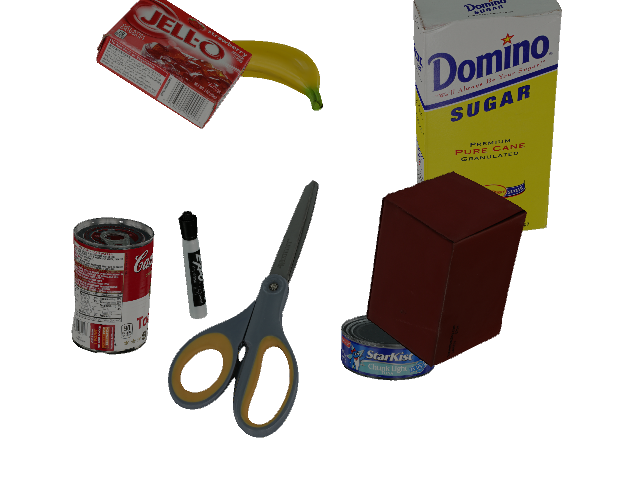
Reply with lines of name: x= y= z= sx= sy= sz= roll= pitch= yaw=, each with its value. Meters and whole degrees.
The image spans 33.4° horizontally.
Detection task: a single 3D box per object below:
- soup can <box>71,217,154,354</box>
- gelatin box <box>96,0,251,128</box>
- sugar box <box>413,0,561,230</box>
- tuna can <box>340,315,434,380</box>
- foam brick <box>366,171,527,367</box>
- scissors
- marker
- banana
soup can: x=-0.181 y=0.039 z=0.924 sx=0.068 sy=0.102 sz=0.068 roll=6 pitch=20 yaw=-2
gelatin box: x=-0.101 y=-0.129 z=0.746 sx=0.089 sy=0.030 sz=0.073 roll=33 pitch=40 yaw=-6
sugar box: x=0.114 y=-0.084 z=0.744 sx=0.093 sy=0.176 sz=0.048 roll=-7 pitch=39 yaw=-2
tuna can: x=0.061 y=0.094 z=0.951 sx=0.086 sy=0.034 sz=0.086 roll=1 pitch=14 yaw=-1
foam brick: x=0.062 y=0.014 z=0.538 sx=0.052 sy=0.078 sz=0.051 roll=-20 pitch=42 yaw=-34
scissors: x=-0.051 y=0.042 z=0.738 sx=0.096 sy=0.201 sz=0.016 roll=-2 pitch=-34 yaw=6
marker: x=-0.133 y=0.026 z=1.117 sx=0.020 sy=0.121 sz=0.020 roll=-2 pitch=26 yaw=1
banana: x=-0.080 y=-0.174 z=1.074 sx=0.198 sy=0.037 sz=0.069 roll=10 pitch=44 yaw=20
